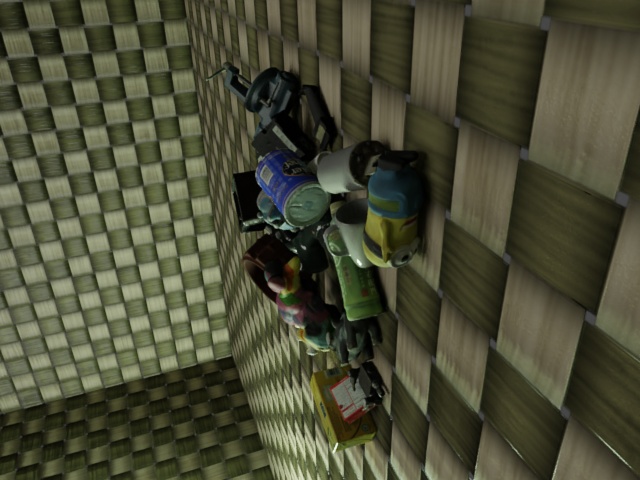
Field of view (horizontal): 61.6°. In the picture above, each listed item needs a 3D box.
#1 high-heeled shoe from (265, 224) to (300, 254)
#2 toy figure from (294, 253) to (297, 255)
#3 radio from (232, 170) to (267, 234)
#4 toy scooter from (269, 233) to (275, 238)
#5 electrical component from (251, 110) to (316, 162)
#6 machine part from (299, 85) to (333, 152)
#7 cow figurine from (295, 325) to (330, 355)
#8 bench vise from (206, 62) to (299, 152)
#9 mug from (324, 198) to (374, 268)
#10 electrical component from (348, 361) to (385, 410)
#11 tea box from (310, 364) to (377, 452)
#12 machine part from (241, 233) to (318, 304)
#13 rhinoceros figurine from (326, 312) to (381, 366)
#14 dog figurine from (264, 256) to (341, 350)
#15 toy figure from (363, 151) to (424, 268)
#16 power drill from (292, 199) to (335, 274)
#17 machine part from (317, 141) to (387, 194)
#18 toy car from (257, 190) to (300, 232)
[{"bbox_3d":[-0.081,-0.016,1.484,0.145,0.086,0.249,46,-179,0],"label":"high-heeled shoe"},{"bbox_3d":[-0.087,0.053,1.500,0.154,0.064,0.058,132,131,-66],"label":"toy figure"},{"bbox_3d":[-0.183,-0.093,1.396,0.229,0.073,0.131,148,111,-80],"label":"radio"},{"bbox_3d":[-0.131,0.068,1.640,0.135,0.075,0.183,149,112,-72],"label":"toy scooter"},{"bbox_3d":[-0.088,-0.209,1.217,0.115,0.058,0.134,51,136,-1],"label":"electrical component"},{"bbox_3d":[-0.005,-0.253,1.091,0.084,0.039,0.139,100,152,-68],"label":"machine part"},{"bbox_3d":[-0.027,0.221,1.412,0.167,0.068,0.098,-141,48,-60],"label":"cow figurine"},{"bbox_3d":[-0.150,-0.334,1.293,0.241,0.129,0.223,40,142,13],"label":"bench vise"},{"bbox_3d":[0.065,-0.002,0.921,0.081,0.109,0.107,46,158,54],"label":"mug"},{"bbox_3d":[0.095,0.298,1.104,0.102,0.045,0.078,-119,23,-45],"label":"electrical component"},{"bbox_3d":[0.049,0.377,1.217,0.068,0.098,0.170,101,154,-51],"label":"tea box"},{"bbox_3d":[-0.113,0.092,1.427,0.201,0.087,0.201,45,160,1],"label":"machine part"},{"bbox_3d":[0.061,0.197,1.103,0.190,0.073,0.112,111,142,-60],"label":"rhinoceros figurine"},{"bbox_3d":[-0.042,0.130,1.195,0.192,0.108,0.219,40,163,33],"label":"dog figurine"},{"bbox_3d":[0.107,-0.043,0.790,0.089,0.082,0.179,-135,35,-55],"label":"toy figure"},{"bbox_3d":[-0.002,-0.004,1.171,0.207,0.086,0.232,102,153,-61],"label":"power drill"},{"bbox_3d":[0.054,-0.121,0.915,0.243,0.079,0.079,-172,72,-73],"label":"machine part"},{"bbox_3d":[-0.090,-0.087,1.251,0.103,0.109,0.161,33,-176,23],"label":"toy car"}]
